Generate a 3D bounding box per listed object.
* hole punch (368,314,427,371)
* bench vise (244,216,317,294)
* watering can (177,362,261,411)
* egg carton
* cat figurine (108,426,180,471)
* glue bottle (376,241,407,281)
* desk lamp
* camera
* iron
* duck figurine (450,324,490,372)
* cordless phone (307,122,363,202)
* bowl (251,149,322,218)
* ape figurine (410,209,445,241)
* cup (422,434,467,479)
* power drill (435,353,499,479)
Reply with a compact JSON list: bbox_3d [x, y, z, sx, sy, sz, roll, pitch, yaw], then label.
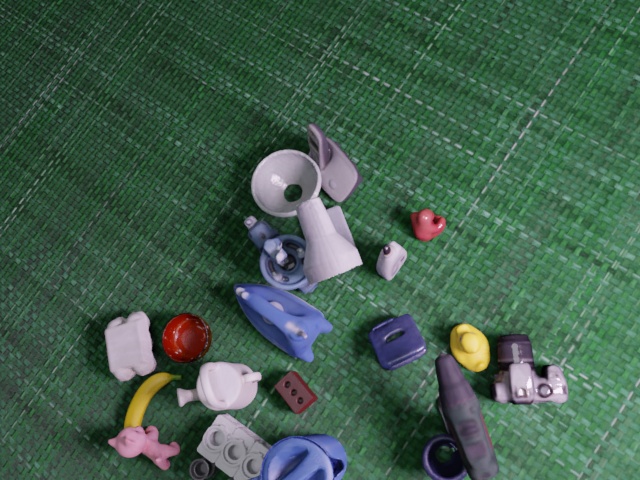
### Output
[{"bbox_3d":[0.160,0.214,1.207,0.108,0.091,0.101,-28,72,3],"label":"hole punch"},{"bbox_3d":[-0.105,0.028,1.240,0.207,0.220,0.121,27,82,17],"label":"bench vise"},{"bbox_3d":[-0.213,0.311,1.200,0.173,0.194,0.100,-39,71,0],"label":"watering can"},{"bbox_3d":[-0.438,0.247,1.327,0.107,0.069,0.150,-18,73,6],"label":"egg carton"},{"bbox_3d":[-0.385,0.448,1.238,0.127,0.118,0.067,26,82,17],"label":"cat figurine"},{"bbox_3d":[0.148,0.035,1.213,0.037,0.173,0.078,35,85,18],"label":"glue bottle"},{"bbox_3d":[0.011,0.004,1.226,0.118,0.214,0.203,-22,72,5],"label":"desk lamp"},{"bbox_3d":[0.410,0.257,1.141,0.143,0.101,0.137,-5,75,10],"label":"camera"},{"bbox_3d":[-0.108,0.156,1.248,0.257,0.141,0.119,30,83,17],"label":"iron"},{"bbox_3d":[0.310,0.219,1.178,0.077,0.086,0.104,-26,72,4],"label":"duck figurine"},{"bbox_3d":[0.022,-0.177,1.287,0.094,0.185,0.147,-41,72,-1],"label":"cordless phone"},{"bbox_3d":[-0.073,-0.124,1.350,0.167,0.075,0.167,-3,75,11],"label":"bowl"},{"bbox_3d":[0.233,-0.041,1.259,0.077,0.092,0.076,34,84,18],"label":"ape figurine"},{"bbox_3d":[0.261,0.427,1.129,0.117,0.095,0.091,-8,74,9],"label":"cup"},{"bbox_3d":[0.270,0.333,1.092,0.075,0.209,0.229,-21,72,6],"label":"power drill"}]
